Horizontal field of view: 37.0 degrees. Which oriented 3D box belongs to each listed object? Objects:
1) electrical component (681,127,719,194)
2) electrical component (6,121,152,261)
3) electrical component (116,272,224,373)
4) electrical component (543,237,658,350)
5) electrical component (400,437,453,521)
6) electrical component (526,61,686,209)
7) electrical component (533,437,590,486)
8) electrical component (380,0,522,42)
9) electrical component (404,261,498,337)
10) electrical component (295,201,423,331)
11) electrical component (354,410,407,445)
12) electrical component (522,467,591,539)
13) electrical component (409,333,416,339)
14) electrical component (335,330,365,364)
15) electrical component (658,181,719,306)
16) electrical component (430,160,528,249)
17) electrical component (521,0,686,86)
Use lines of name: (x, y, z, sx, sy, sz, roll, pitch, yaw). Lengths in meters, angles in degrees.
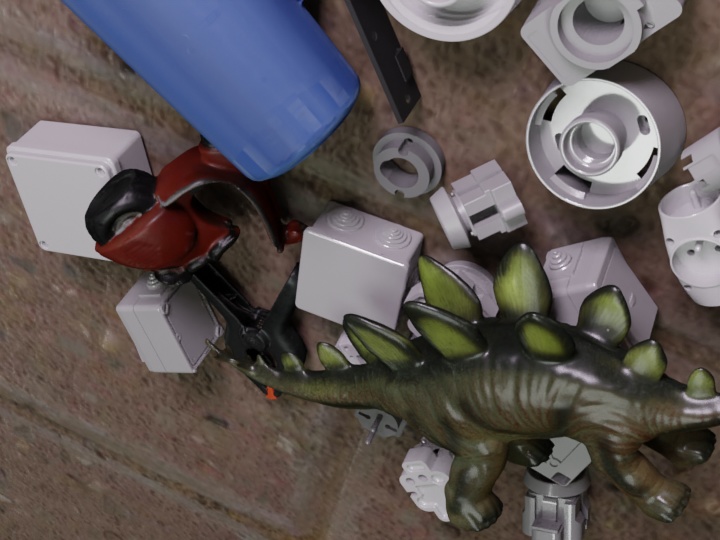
electrical component: (0.237, -0.074, 0.693, 0.040, 0.040, 0.046, 43, 139, -11)
electrical component: (-0.236, -0.067, 0.933, 0.109, 0.056, 0.108, 9, 131, 21)
electrical component: (-0.181, 0.041, 0.996, 0.061, 0.061, 0.096, -2, 127, 28)
electrical component: (0.173, 0.021, 0.793, 0.061, 0.061, 0.096, -15, 120, 36)
electrical component: (0.076, 0.182, 0.986, 0.058, 0.057, 0.078, -15, 119, 36)
electrical component: (0.162, -0.090, 0.717, 0.099, 0.064, 0.099, 13, 120, 24)
electrical component: (0.154, 0.109, 0.883, 0.109, 0.056, 0.108, 30, 136, 2)
electrical component: (0.056, -0.194, 0.667, 0.108, 0.060, 0.108, 15, 133, 16)
electrical component: (0.077, 0.030, 0.853, 0.078, 0.057, 0.058, 44, 134, -13)
electrical component: (0.000, 0.000, 0.874, 0.100, 0.048, 0.099, 20, 135, 11)
electrical component: (0.022, 0.120, 0.947, 0.047, 0.076, 0.065, 25, 135, 6)
electrical component: (0.172, 0.199, 0.943, 0.058, 0.078, 0.057, 6, 111, 24)
electrical component: (0.069, 0.076, 0.898, 0.078, 0.057, 0.058, -10, 123, 34)
electrical component: (0.001, 0.061, 0.929, 0.040, 0.046, 0.040, 15, 133, 16)
electrical component: (0.252, -0.020, 0.727, 0.079, 0.044, 0.077, -10, 122, 33)
electrical component: (0.084, -0.045, 0.777, 0.055, 0.066, 0.048, -25, 118, 4)
electrical component: (0.149, -0.159, 0.653, 0.050, 0.055, 0.089, 46, 134, -14)
